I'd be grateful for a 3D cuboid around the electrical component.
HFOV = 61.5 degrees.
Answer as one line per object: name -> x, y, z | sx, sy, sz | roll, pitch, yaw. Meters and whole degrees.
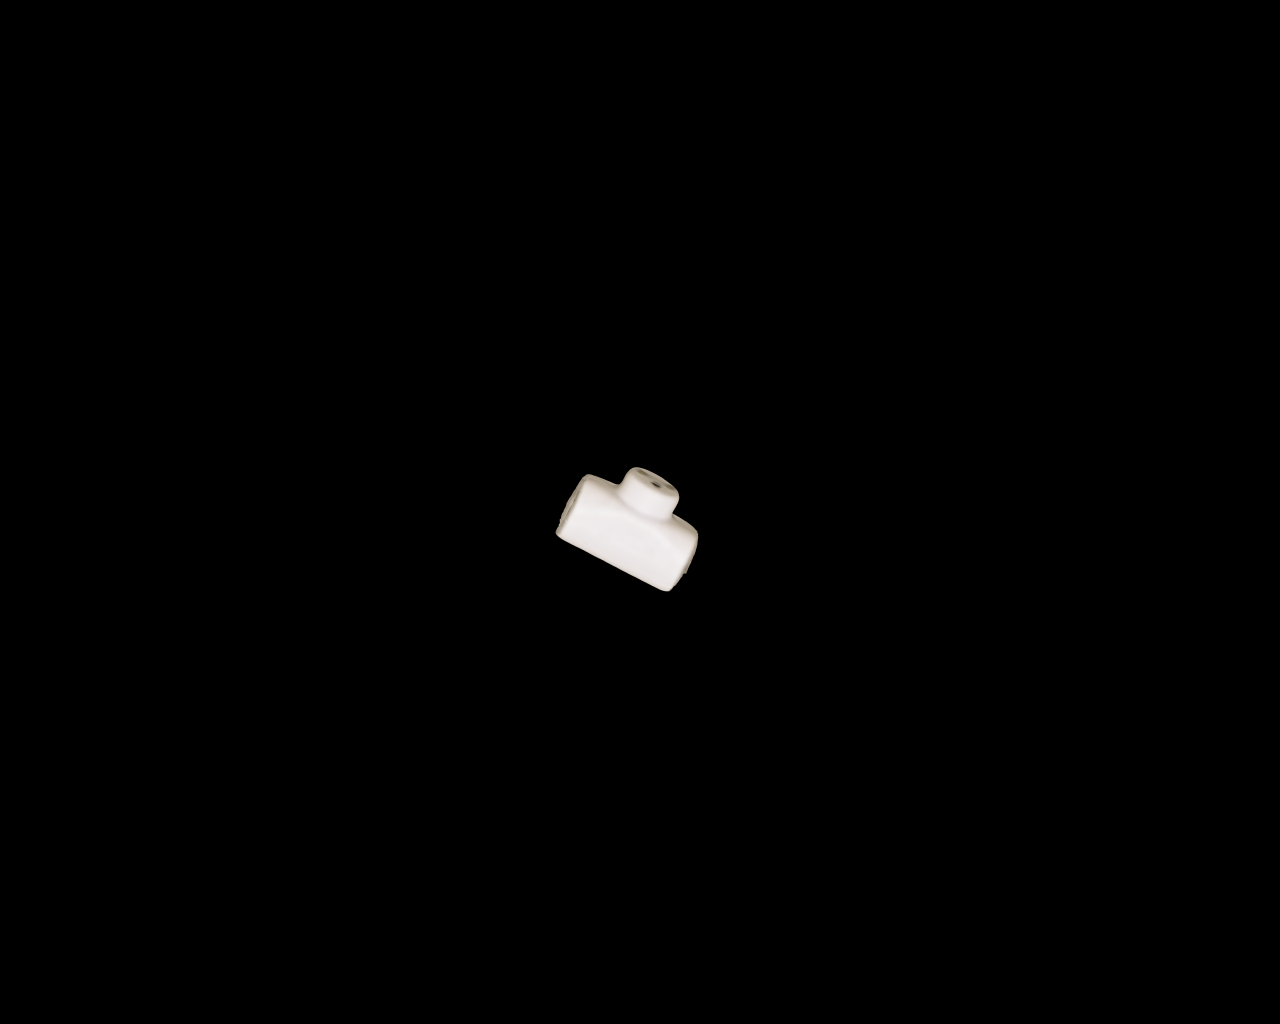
electrical component -> 0.001, -0.003, 0.650 | 0.077, 0.079, 0.044 | 27, 14, -7
